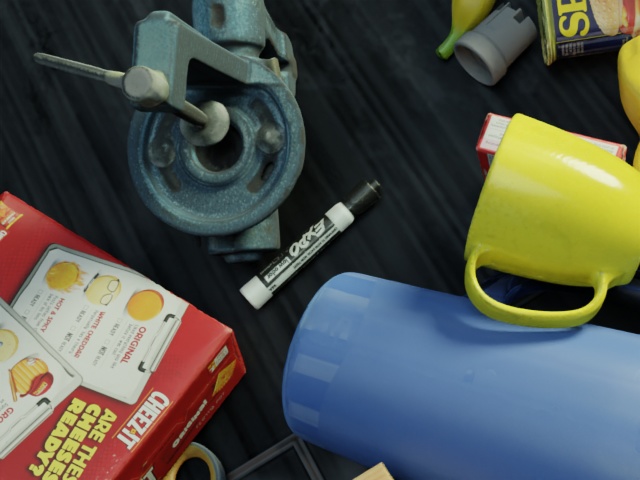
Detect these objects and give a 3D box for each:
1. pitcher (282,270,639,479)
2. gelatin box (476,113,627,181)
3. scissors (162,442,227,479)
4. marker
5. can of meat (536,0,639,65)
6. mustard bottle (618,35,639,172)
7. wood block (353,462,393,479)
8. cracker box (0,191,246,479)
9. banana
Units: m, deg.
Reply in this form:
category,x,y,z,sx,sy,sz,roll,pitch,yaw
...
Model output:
category,x,y,z,sx,sy,sz,roll,pitch,yaw
pitcher,0.109,0.089,0.617,0.243,0.149,0.145,15,112,24
gelatin box,0.148,-0.044,0.678,0.089,0.073,0.030,16,74,21
scissors,-0.057,0.196,0.660,0.202,0.016,0.096,25,71,35
marker,-0.005,0.001,0.736,0.121,0.020,0.020,-42,65,-2
can of meat,0.186,-0.173,0.710,0.084,0.057,0.102,-7,98,10
mustard bottle,0.234,-0.050,0.633,0.096,0.058,0.191,-5,50,13
wood block,-0.026,0.222,0.563,0.206,0.090,0.091,-30,49,-6
cracker box,-0.183,0.086,0.715,0.214,0.072,0.164,29,66,23
banana,0.090,-0.230,0.784,0.070,0.037,0.198,-19,66,8
